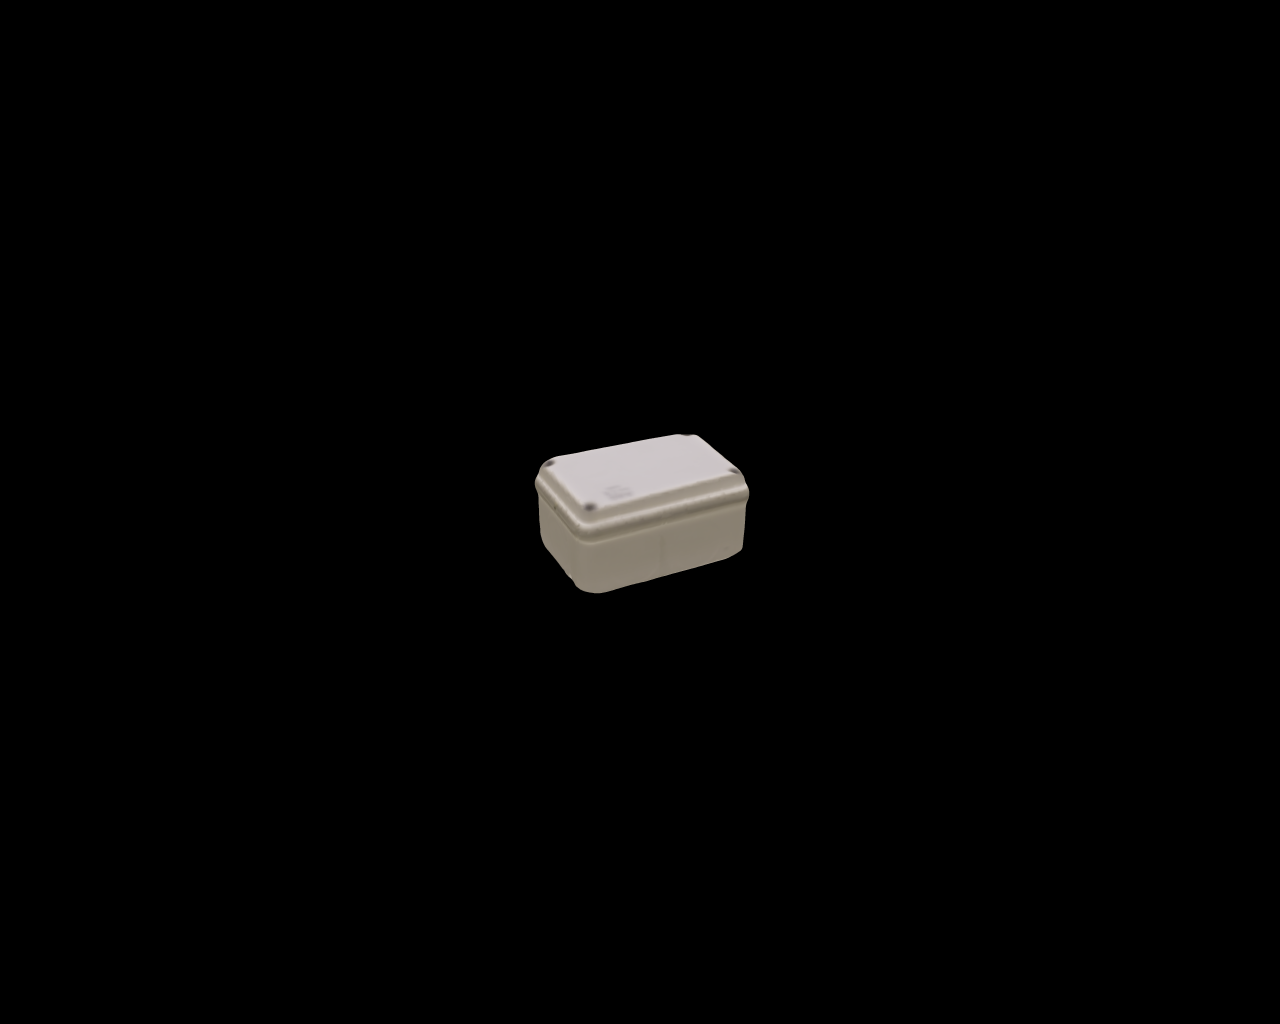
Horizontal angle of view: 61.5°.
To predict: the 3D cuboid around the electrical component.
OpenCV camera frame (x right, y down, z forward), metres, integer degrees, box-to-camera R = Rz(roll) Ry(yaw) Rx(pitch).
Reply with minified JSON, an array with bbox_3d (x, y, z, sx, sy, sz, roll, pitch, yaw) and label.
[{"bbox_3d":[0.001,-0.003,0.650,0.113,0.057,0.078,-13,32,-22],"label":"electrical component"}]
